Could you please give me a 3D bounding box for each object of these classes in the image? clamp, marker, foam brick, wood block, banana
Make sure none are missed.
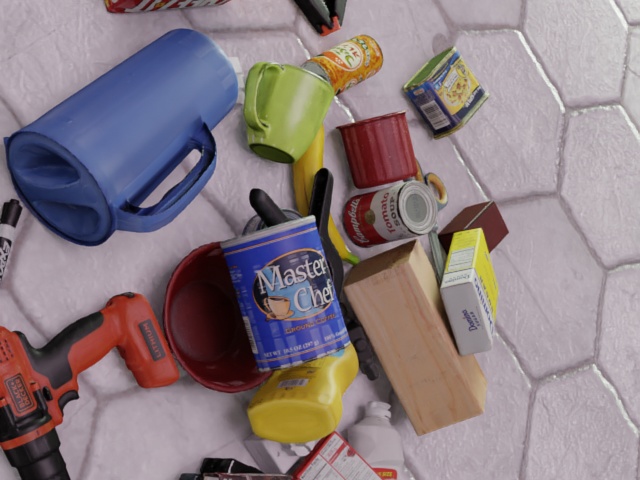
[{"bbox_3d":[-0.008,0.001,1.213,0.120,0.039,0.171,-29,106,-34],"label":"clamp"},{"bbox_3d":[-0.309,0.017,1.024,0.020,0.020,0.121,24,67,-33],"label":"marker"},{"bbox_3d":[0.204,-0.008,1.424,0.078,0.053,0.051,-41,107,-35],"label":"foam brick"},{"bbox_3d":[-0.020,-0.359,1.322,0.164,0.036,0.210,-7,86,-39],"label":"clamp"},{"bbox_3d":[0.116,0.116,1.284,0.206,0.090,0.090,63,18,-11],"label":"wood block"},{"bbox_3d":[-0.003,-0.059,1.279,0.069,0.037,0.198,-14,91,-58],"label":"banana"}]

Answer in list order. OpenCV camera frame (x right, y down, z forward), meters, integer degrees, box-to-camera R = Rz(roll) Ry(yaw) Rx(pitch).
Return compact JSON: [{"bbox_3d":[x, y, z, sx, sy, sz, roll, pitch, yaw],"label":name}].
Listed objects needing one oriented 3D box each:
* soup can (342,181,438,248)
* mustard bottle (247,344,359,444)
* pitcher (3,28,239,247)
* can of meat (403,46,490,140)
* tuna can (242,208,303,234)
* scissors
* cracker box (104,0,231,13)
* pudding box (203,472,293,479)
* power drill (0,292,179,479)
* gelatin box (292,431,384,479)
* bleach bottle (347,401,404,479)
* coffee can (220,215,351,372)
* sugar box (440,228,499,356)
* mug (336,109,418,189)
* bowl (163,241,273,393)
[{"bbox_3d":[0.085,-0.031,1.299,0.068,0.102,0.068,9,76,-38],"label":"soup can"},{"bbox_3d":[-0.009,0.148,1.183,0.191,0.096,0.058,-61,139,-60],"label":"mustard bottle"},{"bbox_3d":[-0.181,-0.108,1.078,0.149,0.145,0.242,56,50,-17],"label":"pitcher"},{"bbox_3d":[0.169,-0.198,1.430,0.084,0.058,0.102,53,53,-15],"label":"can of meat"},{"bbox_3d":[-0.047,0.006,1.229,0.085,0.034,0.086,9,76,-38],"label":"tuna can"},{"bbox_3d":[0.150,-0.022,1.363,0.096,0.016,0.202,13,51,-48],"label":"scissors"},{"bbox_3d":[-0.112,-0.301,1.120,0.163,0.214,0.072,-14,92,-39],"label":"cracker box"},{"bbox_3d":[-0.075,0.292,1.071,0.089,0.039,0.113,10,75,-37],"label":"pudding box"},{"bbox_3d":[-0.231,0.145,1.036,0.187,0.057,0.184,-26,98,-39],"label":"power drill"},{"bbox_3d":[0.019,0.267,1.176,0.089,0.030,0.073,45,58,-2],"label":"gelatin box"},{"bbox_3d":[0.042,0.307,1.224,0.102,0.068,0.250,25,63,-29],"label":"bleach bottle"},{"bbox_3d":[-0.036,0.055,1.109,0.102,0.103,0.140,-18,92,-40],"label":"coffee can"},{"bbox_3d":[0.186,0.060,1.306,0.176,0.048,0.093,-67,141,-67],"label":"sugar box"},{"bbox_3d":[0.079,-0.113,1.325,0.117,0.093,0.081,-25,103,-61],"label":"mug"},{"bbox_3d":[-0.111,0.085,1.147,0.161,0.055,0.162,9,76,-38],"label":"bowl"}]
